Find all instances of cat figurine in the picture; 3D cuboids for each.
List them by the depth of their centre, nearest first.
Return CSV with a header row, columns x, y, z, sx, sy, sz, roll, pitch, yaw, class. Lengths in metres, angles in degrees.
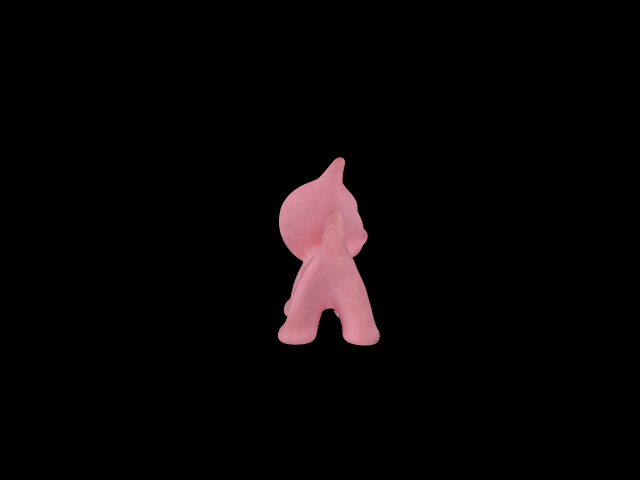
x,y,z,sx,sy,sz,roll,pitch,yaw,class
0.004,0.001,0.400,0.067,0.118,0.127,-1,7,-4,cat figurine
